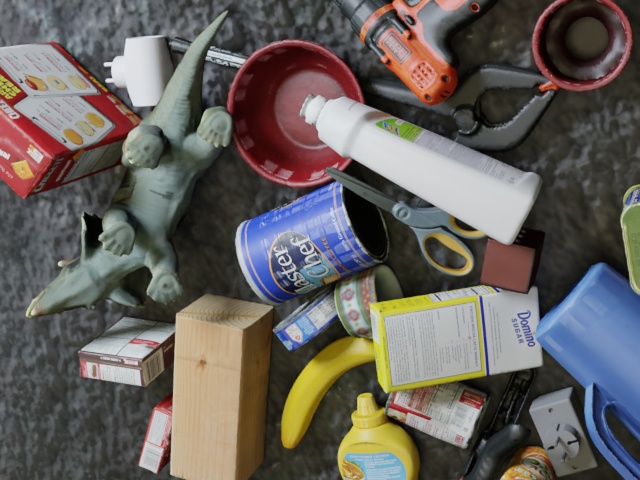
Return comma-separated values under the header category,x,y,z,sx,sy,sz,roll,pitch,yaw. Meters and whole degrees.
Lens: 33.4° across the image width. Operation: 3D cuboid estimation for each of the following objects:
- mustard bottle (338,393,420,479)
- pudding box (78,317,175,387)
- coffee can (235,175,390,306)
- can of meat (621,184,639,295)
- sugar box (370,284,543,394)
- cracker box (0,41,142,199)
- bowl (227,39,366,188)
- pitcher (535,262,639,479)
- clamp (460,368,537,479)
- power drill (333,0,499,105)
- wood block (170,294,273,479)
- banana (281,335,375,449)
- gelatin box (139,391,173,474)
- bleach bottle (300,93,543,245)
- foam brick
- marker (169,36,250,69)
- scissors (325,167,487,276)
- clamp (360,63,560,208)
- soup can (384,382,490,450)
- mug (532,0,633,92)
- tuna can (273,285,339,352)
category,x,y,z,sx,sy,sz,roll,pitch,yaw
mustard bottle,0.071,0.272,1.248,0.096,0.058,0.191,-7,102,27
pudding box,-0.225,0.133,1.292,0.090,0.113,0.039,5,109,20
coffee can,-0.008,0.001,1.182,0.140,0.102,0.103,-23,95,24
can of meat,0.335,0.000,1.066,0.058,0.083,0.102,-8,101,22
sugar box,0.147,0.102,1.144,0.176,0.048,0.093,-9,103,-9
cracker box,-0.313,-0.140,1.196,0.164,0.213,0.072,42,114,5
bowl,-0.018,-0.141,1.174,0.162,0.055,0.162,5,106,19
pitcher,0.333,0.145,1.076,0.243,0.149,0.145,42,114,9
clamp,0.197,0.217,1.180,0.039,0.120,0.172,28,132,4
power drill,0.116,-0.259,1.084,0.188,0.057,0.184,-47,71,22
wood block,-0.118,0.181,1.278,0.091,0.090,0.206,10,107,18
banana,0.008,0.167,1.247,0.198,0.037,0.070,-44,55,29
gelatin box,-0.187,0.235,1.326,0.030,0.073,0.089,22,110,12
bleach bottle,0.098,-0.084,1.088,0.251,0.102,0.068,27,111,8
foam brick,0.203,0.018,1.123,0.053,0.078,0.051,12,107,15
marker,-0.116,-0.210,1.212,0.121,0.020,0.020,16,109,15
scissors,0.107,-0.039,1.136,0.096,0.016,0.201,-41,112,14
clamp,0.156,-0.117,1.126,0.210,0.036,0.164,-13,101,26
soup can,0.132,0.185,1.198,0.102,0.068,0.068,21,110,14
mug,0.258,-0.207,1.040,0.093,0.081,0.117,-8,101,22
tuna can,-0.010,0.090,1.216,0.086,0.086,0.034,-37,92,24
